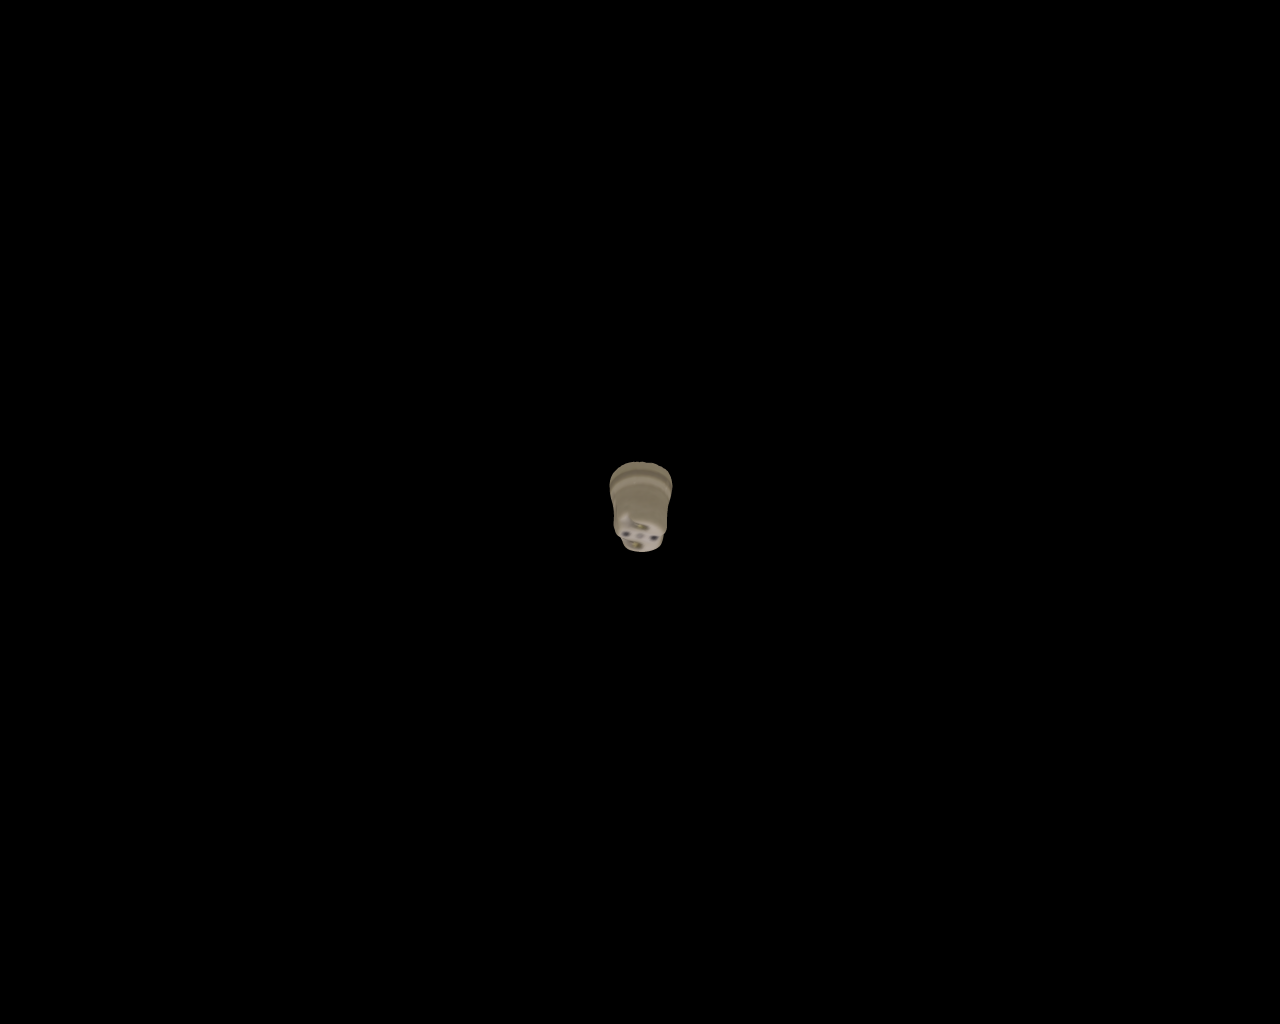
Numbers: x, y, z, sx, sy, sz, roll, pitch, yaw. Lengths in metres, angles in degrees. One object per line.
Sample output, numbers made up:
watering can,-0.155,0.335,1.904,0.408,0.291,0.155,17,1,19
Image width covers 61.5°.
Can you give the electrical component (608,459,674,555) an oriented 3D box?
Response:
electrical component,0.001,-0.003,0.650,0.040,0.046,0.040,0,-39,0
